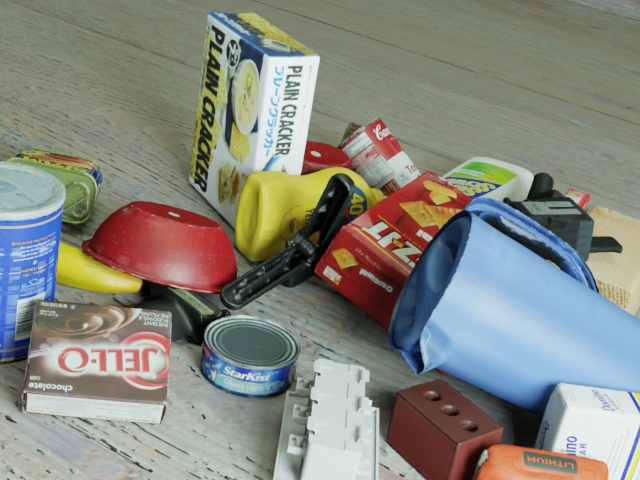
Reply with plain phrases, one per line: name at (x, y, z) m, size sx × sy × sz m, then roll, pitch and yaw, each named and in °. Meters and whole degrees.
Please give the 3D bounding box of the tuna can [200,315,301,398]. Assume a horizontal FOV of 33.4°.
tuna can at (-0.061, 0.102, 0.937) m, size 0.086 × 0.034 × 0.086 m, roll 9°, pitch 25°, yaw -5°

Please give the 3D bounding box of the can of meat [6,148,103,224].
can of meat at (-0.287, -0.061, 1.145) m, size 0.102 × 0.057 × 0.084 m, roll 12°, pitch 14°, yaw -7°

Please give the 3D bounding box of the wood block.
wood block at (0.302, 0.043, 1.154) m, size 0.091 × 0.090 × 0.205 m, roll 21°, pitch 26°, yaw 20°

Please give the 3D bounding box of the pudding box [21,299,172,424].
pudding box at (-0.177, 0.098, 0.858) m, size 0.113 × 0.039 × 0.090 m, roll 5°, pitch 48°, yaw -10°

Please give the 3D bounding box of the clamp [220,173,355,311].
clamp at (-0.007, 0.001, 1.054) m, size 0.036 × 0.165 × 0.209 m, roll 46°, pitch 12°, yaw 11°

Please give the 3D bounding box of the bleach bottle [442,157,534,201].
bleach bottle at (0.169, -0.035, 1.297) m, size 0.103 × 0.068 × 0.250 m, roll 20°, pitch 28°, yaw 26°

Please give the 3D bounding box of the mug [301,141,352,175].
mug at (-0.002, -0.068, 1.268) m, size 0.093 × 0.081 × 0.117 m, roll 25°, pitch 28°, yaw 27°

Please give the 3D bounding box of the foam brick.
foam brick at (0.100, 0.159, 0.866) m, size 0.052 × 0.051 × 0.078 m, roll -9°, pitch 32°, yaw -38°

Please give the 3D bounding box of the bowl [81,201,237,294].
bowl at (-0.146, 0.001, 1.039) m, size 0.162 × 0.055 × 0.162 m, roll 16°, pitch 8°, yaw -2°

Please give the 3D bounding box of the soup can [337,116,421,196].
soup can at (0.076, -0.091, 1.314) m, size 0.102 × 0.069 × 0.068 m, roll 54°, pitch 33°, yaw 2°

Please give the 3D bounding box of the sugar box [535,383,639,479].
sugar box at (0.265, 0.172, 0.860) m, size 0.176 × 0.093 × 0.048 m, roll 10°, pitch 24°, yaw -5°

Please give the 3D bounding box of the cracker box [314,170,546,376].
cracker box at (0.119, 0.023, 1.086) m, size 0.164 × 0.072 × 0.213 m, roll 38°, pitch 32°, yaw 13°

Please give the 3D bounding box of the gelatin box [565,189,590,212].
gelatin box at (0.289, -0.007, 1.255) m, size 0.030 × 0.089 × 0.073 m, roll 17°, pitch 25°, yaw 19°

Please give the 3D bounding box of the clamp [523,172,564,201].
clamp at (0.230, -0.019, 1.206) m, size 0.039 × 0.120 × 0.171 m, roll 37°, pitch 11°, yaw -4°

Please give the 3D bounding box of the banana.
banana at (-0.264, 0.009, 1.041) m, size 0.198 × 0.037 × 0.069 m, roll 25°, pitch 28°, yaw 27°

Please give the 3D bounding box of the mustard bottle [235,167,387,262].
mustard bottle at (0.003, -0.032, 1.175) m, size 0.191 × 0.096 × 0.058 m, roll -7°, pitch 29°, yaw -34°

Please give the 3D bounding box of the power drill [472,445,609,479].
power drill at (0.182, 0.227, 0.750) m, size 0.184 × 0.057 × 0.187 m, roll 10°, pitch 25°, yaw -2°

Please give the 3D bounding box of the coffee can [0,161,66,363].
coffee can at (-0.272, 0.017, 0.898) m, size 0.102 × 0.140 × 0.103 m, roll 9°, pitch 25°, yaw -5°

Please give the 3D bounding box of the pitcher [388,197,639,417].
pitcher at (0.193, 0.077, 0.919) m, size 0.242 × 0.149 × 0.145 m, roll 28°, pitch 10°, yaw -9°
